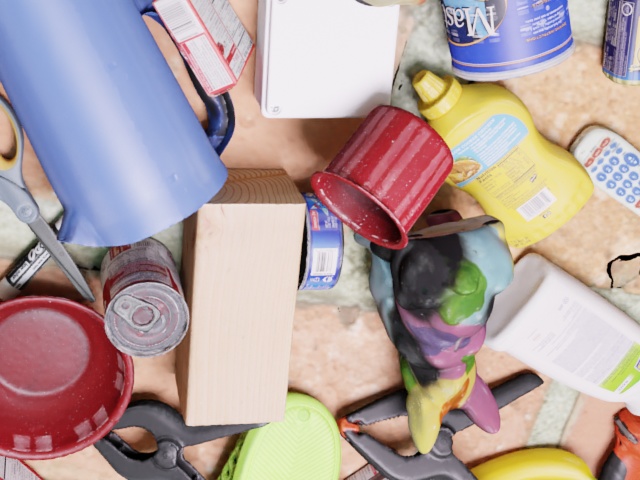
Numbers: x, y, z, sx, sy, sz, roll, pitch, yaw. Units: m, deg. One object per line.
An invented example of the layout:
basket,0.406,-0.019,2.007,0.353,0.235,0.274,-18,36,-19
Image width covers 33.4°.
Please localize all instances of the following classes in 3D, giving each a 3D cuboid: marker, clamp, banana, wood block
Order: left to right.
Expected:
marker,-0.231,0.005,0.909,0.020,0.020,0.121,40,99,-25
clamp,-0.132,0.202,0.977,0.171,0.039,0.120,7,91,8
wood block,-0.073,0.049,0.928,0.090,0.090,0.206,0,112,-14
clamp,0.123,0.189,1.050,0.210,0.036,0.164,18,76,-7
banana,0.195,0.250,1.092,0.197,0.070,0.037,-11,122,-11

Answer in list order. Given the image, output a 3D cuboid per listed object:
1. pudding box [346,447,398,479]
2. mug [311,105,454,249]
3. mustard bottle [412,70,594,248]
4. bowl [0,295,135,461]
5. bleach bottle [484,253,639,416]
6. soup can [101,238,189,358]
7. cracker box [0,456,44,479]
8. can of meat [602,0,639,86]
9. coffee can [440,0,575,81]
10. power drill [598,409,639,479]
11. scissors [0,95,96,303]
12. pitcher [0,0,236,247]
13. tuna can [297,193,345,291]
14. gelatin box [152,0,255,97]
pudding box,0.071,0.280,1.093,0.090,0.039,0.113,-35,118,3
mug,0.048,-0.053,0.863,0.093,0.117,0.081,44,73,-21
mustard bottle,0.149,-0.081,0.942,0.096,0.058,0.191,-39,117,21
bowl,-0.245,0.110,0.931,0.162,0.055,0.162,-5,114,-12
bleach bottle,0.272,0.114,1.058,0.250,0.068,0.103,34,103,-27
soup can,-0.150,0.045,0.900,0.068,0.102,0.068,-5,114,-12
cracker box,-0.335,0.259,0.966,0.164,0.072,0.213,-37,117,5
can of meat,0.301,-0.185,0.937,0.102,0.057,0.084,-6,116,-11
coffee can,0.145,-0.212,0.860,0.102,0.103,0.140,-18,116,-6
power drill,0.349,0.282,1.151,0.184,0.057,0.188,15,109,-19
scissors,-0.262,-0.026,0.878,0.096,0.016,0.202,-16,108,-1
pitcher,-0.170,-0.129,0.816,0.145,0.149,0.243,-19,114,11
tuna can,-0.006,0.001,0.926,0.033,0.086,0.086,-1,113,-15
gelatin box,-0.090,-0.168,0.837,0.030,0.073,0.089,-20,120,21
